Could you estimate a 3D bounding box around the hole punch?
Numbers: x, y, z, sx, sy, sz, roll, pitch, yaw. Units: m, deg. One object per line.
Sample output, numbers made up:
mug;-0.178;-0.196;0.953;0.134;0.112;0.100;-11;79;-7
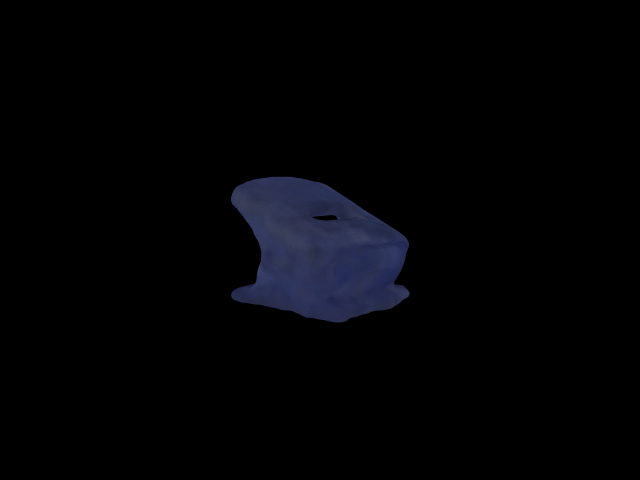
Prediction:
hole punch;0.004;0.001;0.400;0.100;0.091;0.109;5;8;40
